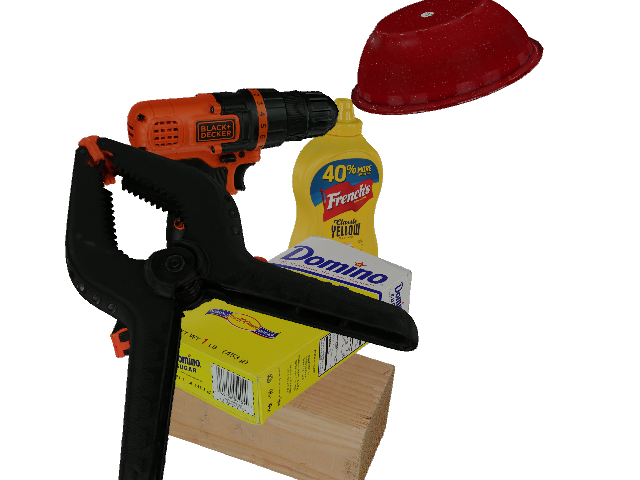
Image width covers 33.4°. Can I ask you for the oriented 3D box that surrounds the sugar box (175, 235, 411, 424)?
[{"bbox_3d":[-0.022,0.055,0.742,0.093,0.048,0.175,21,36,31],"label":"sugar box"}]

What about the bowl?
[{"bbox_3d":[0.096,-0.160,0.870,0.162,0.055,0.162,-15,25,7],"label":"bowl"}]

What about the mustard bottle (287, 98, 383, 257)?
[{"bbox_3d":[0.017,-0.050,1.096,0.096,0.192,0.058,-5,20,-25],"label":"mustard bottle"}]

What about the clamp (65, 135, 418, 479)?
[{"bbox_3d":[-0.061,0.019,0.552,0.164,0.210,0.036,-25,-29,-11],"label":"clamp"}]

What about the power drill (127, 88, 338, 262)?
[{"bbox_3d":[-0.073,-0.038,0.921,0.184,0.188,0.057,-7,21,-21],"label":"power drill"}]

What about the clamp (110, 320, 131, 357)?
[{"bbox_3d":[-0.155,0.074,1.164,0.120,0.039,0.171,-6,25,32],"label":"clamp"}]

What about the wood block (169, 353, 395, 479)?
[{"bbox_3d":[-0.048,0.139,0.951,0.206,0.090,0.090,16,41,14],"label":"wood block"}]
